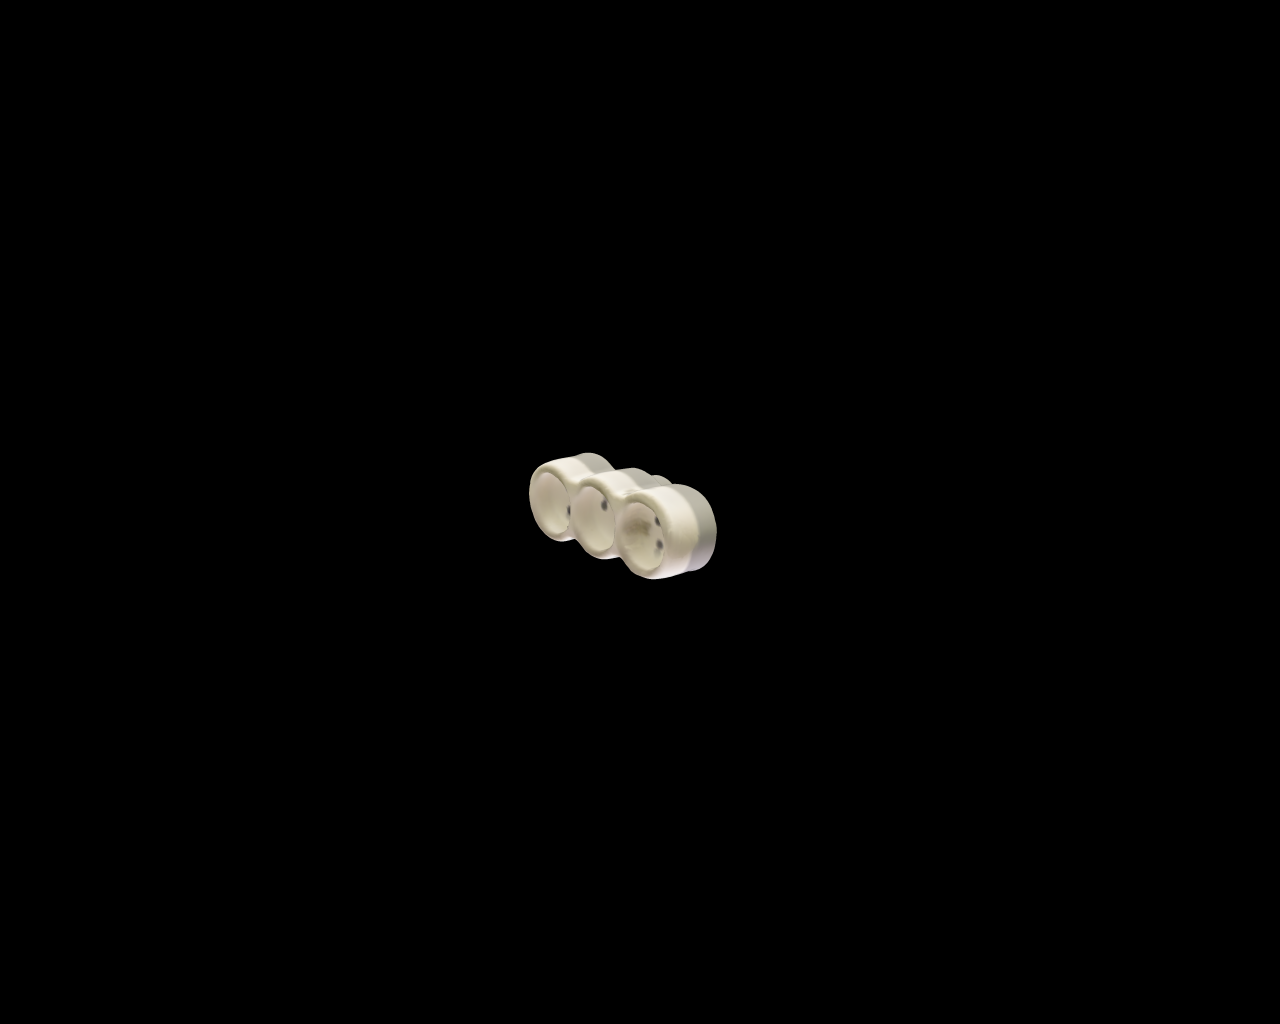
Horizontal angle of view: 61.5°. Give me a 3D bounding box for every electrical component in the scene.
[{"bbox_3d":[0.001,-0.003,0.650,0.074,0.052,0.138,-14,22,-38],"label":"electrical component"}]
